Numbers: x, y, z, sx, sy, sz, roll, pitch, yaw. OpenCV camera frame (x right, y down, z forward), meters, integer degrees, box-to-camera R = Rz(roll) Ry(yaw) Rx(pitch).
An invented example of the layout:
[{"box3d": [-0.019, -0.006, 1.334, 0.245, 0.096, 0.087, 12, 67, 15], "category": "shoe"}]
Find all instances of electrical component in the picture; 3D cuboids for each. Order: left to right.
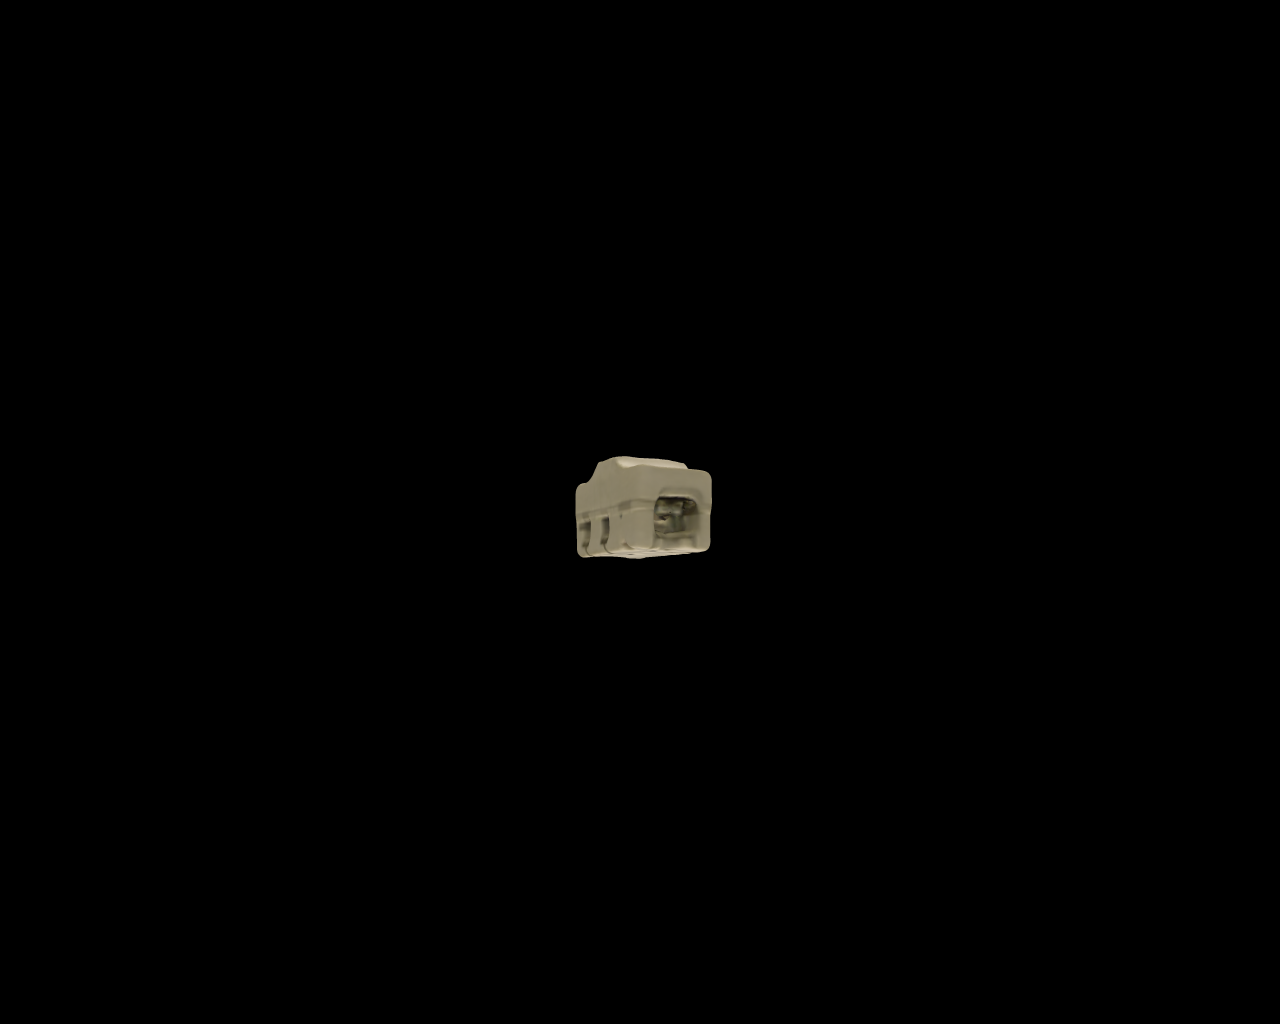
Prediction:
[{"box3d": [0.001, -0.003, 0.650, 0.050, 0.055, 0.089, 4, -8, -27], "category": "electrical component"}]
